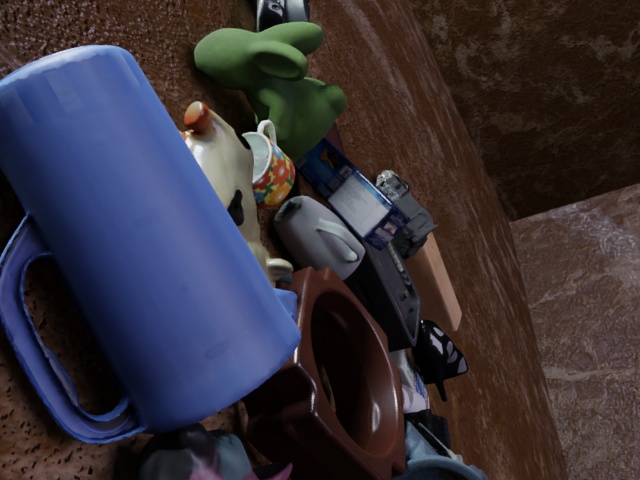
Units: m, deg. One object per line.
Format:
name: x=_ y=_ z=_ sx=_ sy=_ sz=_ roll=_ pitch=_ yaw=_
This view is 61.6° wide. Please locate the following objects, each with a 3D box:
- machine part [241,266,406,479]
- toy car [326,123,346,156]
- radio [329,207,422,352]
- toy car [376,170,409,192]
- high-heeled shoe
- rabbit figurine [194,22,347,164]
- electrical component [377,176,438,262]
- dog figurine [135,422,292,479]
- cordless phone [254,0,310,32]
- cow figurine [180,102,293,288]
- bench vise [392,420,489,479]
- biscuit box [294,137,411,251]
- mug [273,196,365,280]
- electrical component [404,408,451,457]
machine part: x=0.005 y=0.146 z=0.562 sx=0.200 sy=0.087 sz=0.201 roll=51 pitch=25 yaw=-28
toy car: x=0.004 y=-0.161 z=0.840 sx=0.089 sy=0.053 sz=0.202 roll=10 pitch=61 yaw=-56
radio: x=0.079 y=0.047 z=0.823 sx=0.229 sy=0.073 sz=0.131 roll=64 pitch=25 yaw=-16
toy car: x=0.164 y=-0.046 z=1.092 sx=0.073 sy=0.056 sz=0.201 roll=-13 pitch=83 yaw=-60
high-heeled shoe: x=0.204 y=0.185 z=0.954 sx=0.249 sy=0.086 sz=0.145 roll=-26 pitch=99 yaw=-76
rabbit figurine: x=-0.063 y=-0.179 z=0.629 sx=0.170 sy=0.159 sz=0.121 roll=36 pitch=49 yaw=-28
electrical component: x=0.122 y=-0.023 z=0.895 sx=0.058 sy=0.134 sz=0.115 roll=-32 pitch=73 yaw=-24
dog figurine: x=-0.082 y=0.225 z=0.327 sx=0.191 sy=0.108 sz=0.219 roll=68 pitch=22 yaw=-5
cordless phone: x=-0.104 y=-0.360 z=0.753 sx=0.184 sy=0.089 sz=0.146 roll=30 pitch=46 yaw=-40
cow figurine: x=-0.092 y=-0.018 z=0.508 sx=0.127 sy=0.085 sz=0.195 roll=23 pitch=52 yaw=-51
bench vise: x=0.140 y=0.312 z=0.559 sx=0.223 sy=0.129 sz=0.240 roll=60 pitch=12 yaw=-6
biscuit box: x=0.027 y=-0.076 z=0.712 sx=0.203 sy=0.059 sz=0.062 roll=49 pitch=12 yaw=31
mug: x=-0.001 y=-0.002 z=0.664 sx=0.107 sy=0.110 sz=0.081 roll=45 pitch=71 yaw=-25
electrical component: x=0.158 y=0.295 z=0.810 sx=0.119 sy=0.075 sz=0.048 roll=37 pitch=41 yaw=-44
